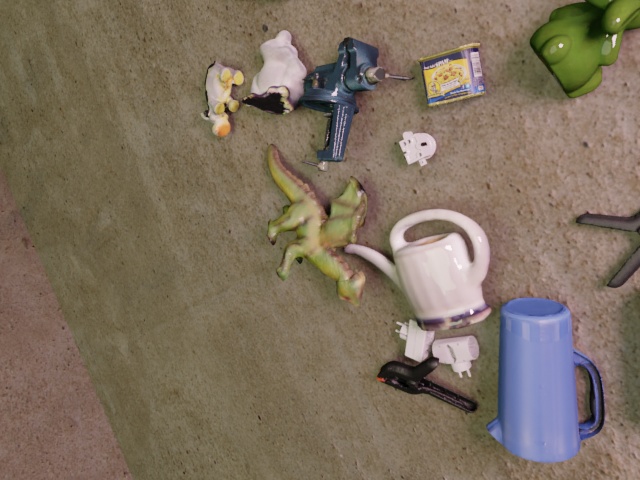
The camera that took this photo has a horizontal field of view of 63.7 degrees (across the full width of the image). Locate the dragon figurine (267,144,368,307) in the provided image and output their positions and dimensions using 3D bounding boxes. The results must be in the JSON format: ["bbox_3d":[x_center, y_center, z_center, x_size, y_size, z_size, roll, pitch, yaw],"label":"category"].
[{"bbox_3d":[0.003,-0.055,1.087,0.240,0.122,0.414,-21,76,33],"label":"dragon figurine"}]

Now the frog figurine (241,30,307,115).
[{"bbox_3d":[-0.086,-0.352,1.093,0.136,0.122,0.162,-16,57,49],"label":"frog figurine"}]

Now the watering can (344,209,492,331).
[{"bbox_3d":[0.186,0.064,0.978,0.344,0.105,0.225,-20,88,53],"label":"watering can"}]
